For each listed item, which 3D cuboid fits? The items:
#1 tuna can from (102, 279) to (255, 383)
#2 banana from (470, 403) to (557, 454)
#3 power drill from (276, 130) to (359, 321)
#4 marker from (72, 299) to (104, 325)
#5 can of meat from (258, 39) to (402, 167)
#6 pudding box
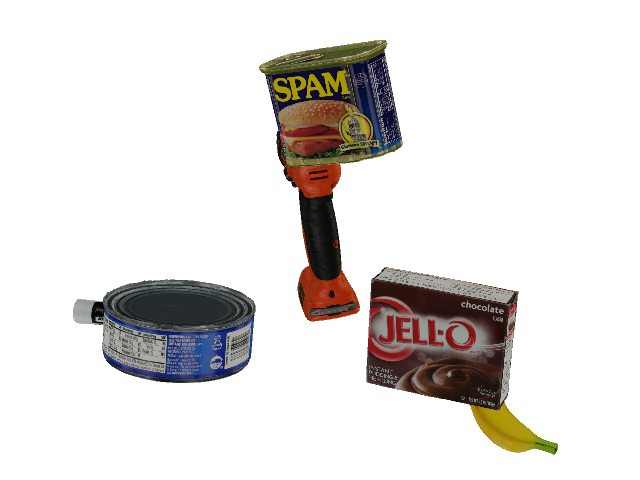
[{"bbox_3d":[-0.080,0.050,0.605,0.086,0.034,0.086,5,14,-1],"label":"tuna can"},{"bbox_3d":[0.201,0.184,1.206,0.069,0.037,0.198,10,24,-15],"label":"banana"},{"bbox_3d":[-0.008,-0.026,1.085,0.057,0.187,0.184,-11,19,-4],"label":"power drill"},{"bbox_3d":[-0.130,0.059,0.820,0.121,0.020,0.020,4,1,10],"label":"marker"},{"bbox_3d":[0.010,-0.107,0.845,0.102,0.084,0.057,-2,21,33],"label":"can of meat"},{"bbox_3d":[0.094,0.075,0.835,0.114,0.090,0.039,9,22,19],"label":"pudding box"}]
